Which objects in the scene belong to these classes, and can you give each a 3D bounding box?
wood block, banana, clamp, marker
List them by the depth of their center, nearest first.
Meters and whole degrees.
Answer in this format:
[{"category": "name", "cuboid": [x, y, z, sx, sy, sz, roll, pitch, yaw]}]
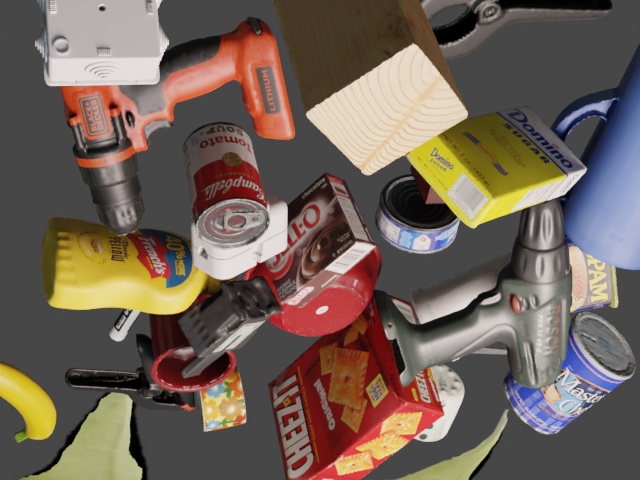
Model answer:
[{"category": "wood block", "cuboid": [0.027, -0.164, 0.802, 0.091, 0.206, 0.090, -30, 139, 17]}, {"category": "clamp", "cuboid": [0.151, -0.206, 0.928, 0.210, 0.036, 0.164, -29, 141, 18]}, {"category": "marker", "cuboid": [-0.198, 0.068, 1.160, 0.020, 0.020, 0.121, 13, 134, -31]}, {"category": "banana", "cuboid": [-0.351, 0.188, 1.241, 0.069, 0.037, 0.198, -14, 141, -4]}, {"category": "clamp", "cuboid": [-0.214, 0.169, 1.262, 0.120, 0.039, 0.171, -17, 143, 18]}]

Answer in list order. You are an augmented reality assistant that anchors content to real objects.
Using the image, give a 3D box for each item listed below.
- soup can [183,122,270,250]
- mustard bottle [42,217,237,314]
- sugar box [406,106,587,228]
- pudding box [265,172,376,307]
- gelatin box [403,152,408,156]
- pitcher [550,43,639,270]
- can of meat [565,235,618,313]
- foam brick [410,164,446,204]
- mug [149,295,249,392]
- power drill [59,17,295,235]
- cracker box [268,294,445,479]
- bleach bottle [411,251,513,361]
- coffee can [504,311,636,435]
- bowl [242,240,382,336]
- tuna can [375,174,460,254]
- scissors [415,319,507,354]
[{"category": "soup can", "cuboid": [-0.088, -0.051, 0.985, 0.068, 0.102, 0.068, -9, 141, -8]}, {"category": "mustard bottle", "cuboid": [-0.174, 0.029, 1.058, 0.191, 0.096, 0.058, 7, 131, -25]}, {"category": "sugar box", "cuboid": [0.169, -0.073, 0.995, 0.175, 0.093, 0.048, -20, 154, -46]}, {"category": "pudding box", "cuboid": [-0.007, 0.001, 1.083, 0.114, 0.090, 0.039, -39, 148, 25]}, {"category": "gelatin box", "cuboid": [0.041, -0.119, 0.954, 0.073, 0.089, 0.030, 16, 124, -33]}, {"category": "pitcher", "cuboid": [0.321, -0.098, 1.052, 0.149, 0.145, 0.243, -21, 143, -29]}, {"category": "can of meat", "cuboid": [0.276, 0.031, 1.176, 0.084, 0.057, 0.102, -11, 113, 1]}, {"category": "foam brick", "cuboid": [0.139, -0.073, 1.073, 0.078, 0.051, 0.053, -3, 139, -14]}, {"category": "mug", "cuboid": [-0.133, 0.105, 1.175, 0.117, 0.081, 0.093, -19, 141, 5]}, {"category": "power drill", "cuboid": [-0.120, -0.103, 0.908, 0.187, 0.057, 0.184, -14, 118, -7]}, {"category": "cracker box", "cuboid": [0.035, 0.187, 1.265, 0.072, 0.164, 0.214, 22, 128, -35]}, {"category": "bleach bottle", "cuboid": [0.239, 0.047, 1.244, 0.251, 0.068, 0.102, -29, 133, 12]}, {"category": "coffee can", "cuboid": [0.324, 0.174, 1.390, 0.102, 0.103, 0.140, 15, 133, -32]}, {"category": "bowl", "cuboid": [-0.003, 0.059, 1.185, 0.162, 0.055, 0.162, -9, 141, -8]}, {"category": "tuna can", "cuboid": [0.101, -0.028, 1.088, 0.086, 0.086, 0.034, -5, 137, -13]}, {"category": "scissors", "cuboid": [0.175, 0.128, 1.356, 0.201, 0.016, 0.096, -5, 140, -13]}]
